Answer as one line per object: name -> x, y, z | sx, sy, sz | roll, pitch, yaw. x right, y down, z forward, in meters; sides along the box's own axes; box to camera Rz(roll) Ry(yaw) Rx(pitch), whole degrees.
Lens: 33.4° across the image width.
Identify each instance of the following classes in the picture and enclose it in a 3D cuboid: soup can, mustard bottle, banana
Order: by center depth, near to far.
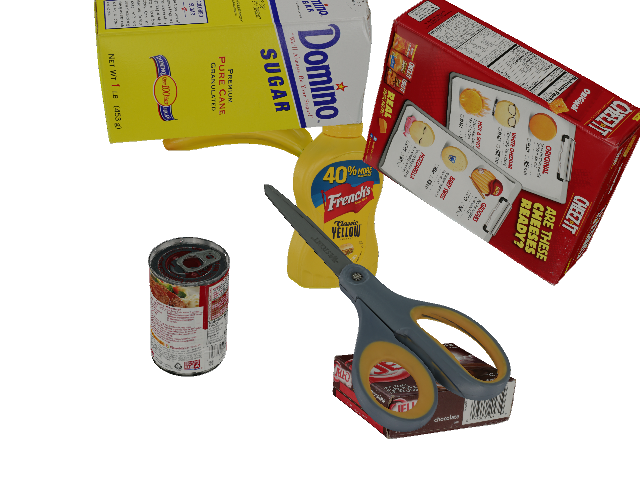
soup can -> -0.113, 0.058, 0.916 | 0.068, 0.102, 0.068 | 3, 34, -3
mustard bottle -> 0.018, -0.049, 1.097 | 0.096, 0.192, 0.058 | -5, 20, -25
banana -> -0.090, -0.126, 1.289 | 0.198, 0.037, 0.069 | 8, 40, 15

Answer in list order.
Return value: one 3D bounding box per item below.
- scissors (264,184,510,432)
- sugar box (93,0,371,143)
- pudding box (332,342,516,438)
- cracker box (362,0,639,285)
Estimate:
scissors -> 0.015, 0.039, 0.620 | 0.202, 0.016, 0.096 | 32, 53, 23
sugar box -> -0.057, -0.116, 0.709 | 0.176, 0.048, 0.093 | -4, -42, -7
pudding box -> 0.078, 0.113, 0.820 | 0.113, 0.039, 0.090 | -1, 15, -27
cracker box -> 0.149, -0.087, 0.910 | 0.214, 0.164, 0.072 | 34, 51, 20
